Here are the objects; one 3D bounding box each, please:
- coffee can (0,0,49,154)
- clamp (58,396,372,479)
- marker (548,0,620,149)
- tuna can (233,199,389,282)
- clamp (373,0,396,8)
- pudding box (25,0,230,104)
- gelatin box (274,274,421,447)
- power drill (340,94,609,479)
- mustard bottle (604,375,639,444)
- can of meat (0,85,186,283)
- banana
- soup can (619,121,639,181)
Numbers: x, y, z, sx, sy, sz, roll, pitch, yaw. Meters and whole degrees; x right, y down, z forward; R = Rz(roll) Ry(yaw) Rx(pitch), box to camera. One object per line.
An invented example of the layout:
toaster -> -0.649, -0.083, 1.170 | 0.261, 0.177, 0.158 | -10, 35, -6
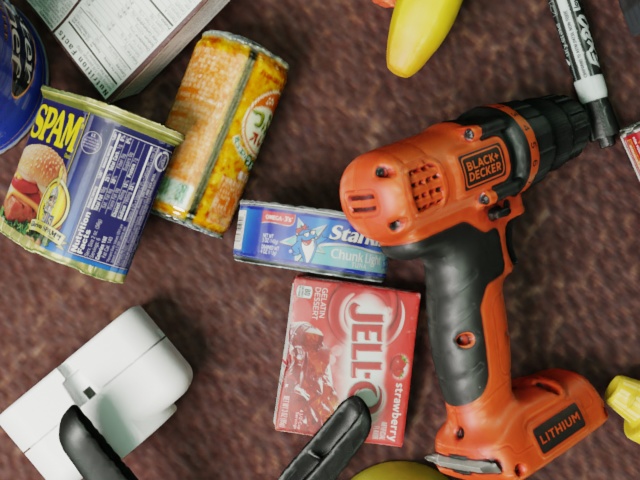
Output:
coffee can -> -0.203, -0.097, 0.546 | 0.102, 0.140, 0.103 | 0, 88, -3
clamp -> -0.050, 0.177, 0.577 | 0.164, 0.036, 0.210 | -6, 106, -15
marker -> 0.152, -0.112, 0.625 | 0.020, 0.020, 0.121 | -17, 89, -4
tuna can -> -0.004, 0.001, 0.581 | 0.086, 0.086, 0.034 | 9, 89, -3
clamp -> 0.101, -0.195, 0.614 | 0.120, 0.039, 0.171 | 34, 97, -4
pudding box -> -0.102, -0.143, 0.579 | 0.114, 0.039, 0.090 | -38, 92, 32
gelatin box -> 0.016, 0.068, 0.608 | 0.073, 0.030, 0.089 | 8, 88, -3
power drill -> 0.100, 0.021, 0.578 | 0.184, 0.057, 0.187 | -21, 99, -38
mustard bottle -> 0.248, 0.129, 0.605 | 0.191, 0.058, 0.096 | 29, 91, -2
can of meat -> -0.125, -0.031, 0.569 | 0.057, 0.102, 0.084 | 20, 91, -35
banana -> 0.054, -0.191, 0.574 | 0.069, 0.037, 0.198 | -11, 99, 1
soup can -> 0.220, -0.028, 0.602 | 0.068, 0.068, 0.102 | -23, 89, -4
